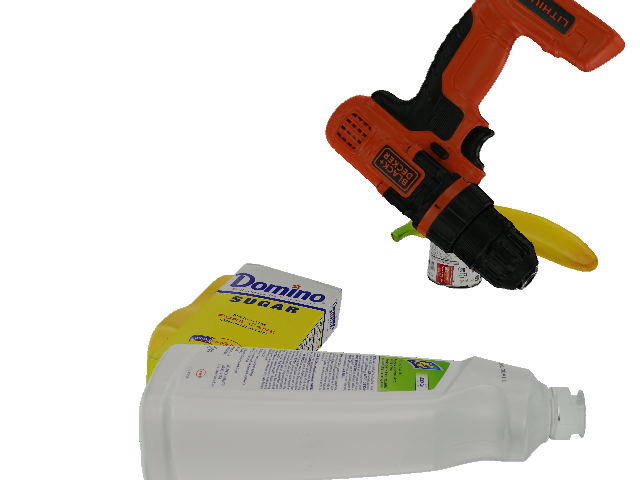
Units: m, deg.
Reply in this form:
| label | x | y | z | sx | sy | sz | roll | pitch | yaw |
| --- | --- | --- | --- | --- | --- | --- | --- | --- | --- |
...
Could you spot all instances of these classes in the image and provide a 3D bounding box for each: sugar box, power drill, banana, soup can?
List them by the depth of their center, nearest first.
| label | x | y | z | sx | sy | sz | roll | pitch | yaw |
| --- | --- | --- | --- | --- | --- | --- | --- | --- | --- |
| power drill | 0.119 | -0.083 | 0.733 | 0.184 | 0.188 | 0.057 | 42 | 13 | 13 |
| sugar box | -0.056 | 0.079 | 0.851 | 0.093 | 0.048 | 0.176 | 15 | 30 | 15 |
| banana | 0.173 | -0.005 | 1.040 | 0.198 | 0.037 | 0.069 | 7 | 47 | 19 |
| soup can | 0.163 | -0.002 | 1.265 | 0.068 | 0.102 | 0.068 | 2 | 22 | -1 |

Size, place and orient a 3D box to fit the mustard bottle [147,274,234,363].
| label | x | y | z | sx | sy | sz | roll | pitch | yaw |
| --- | --- | --- | --- | --- | --- | --- | --- | --- | --- |
| mustard bottle | -0.103 | 0.089 | 1.101 | 0.058 | 0.096 | 0.191 | 12 | 27 | 23 |

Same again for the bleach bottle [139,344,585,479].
| label | x | y | z | sx | sy | sz | roll | pitch | yaw |
| --- | --- | --- | --- | --- | --- | --- | --- | --- | --- |
| bleach bottle | 0.028 | 0.103 | 0.627 | 0.251 | 0.068 | 0.102 | 0 | 18 | 5 |
